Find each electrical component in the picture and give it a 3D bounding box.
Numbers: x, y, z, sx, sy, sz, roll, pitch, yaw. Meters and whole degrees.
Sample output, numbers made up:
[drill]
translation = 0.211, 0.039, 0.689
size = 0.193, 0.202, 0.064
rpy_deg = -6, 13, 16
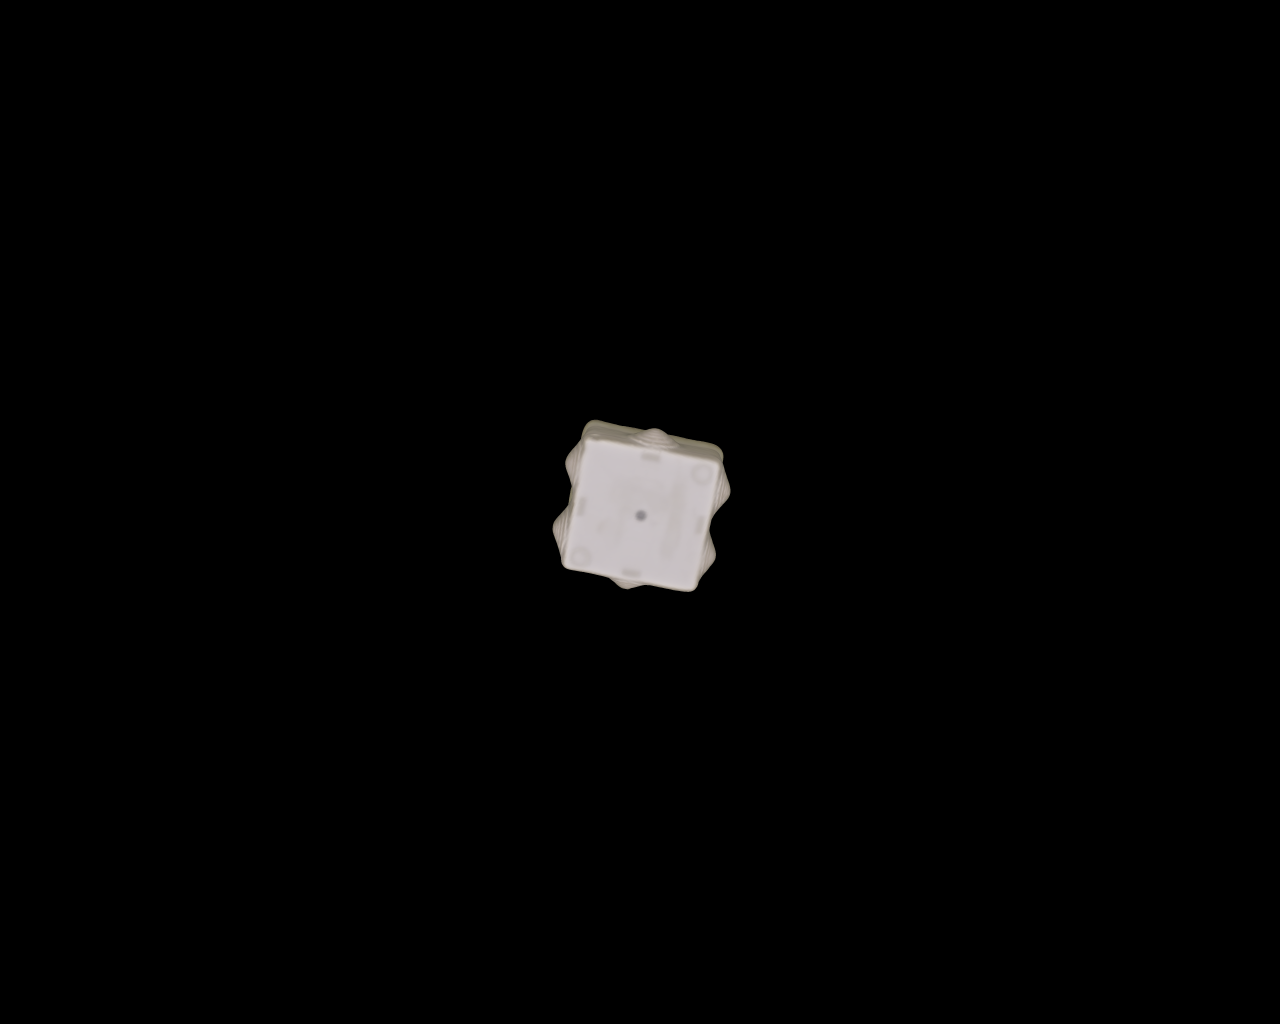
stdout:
[electrical component]
translation = 0.001, -0.003, 0.650
size = 0.100, 0.099, 0.048
rpy_deg = 11, 11, -2
